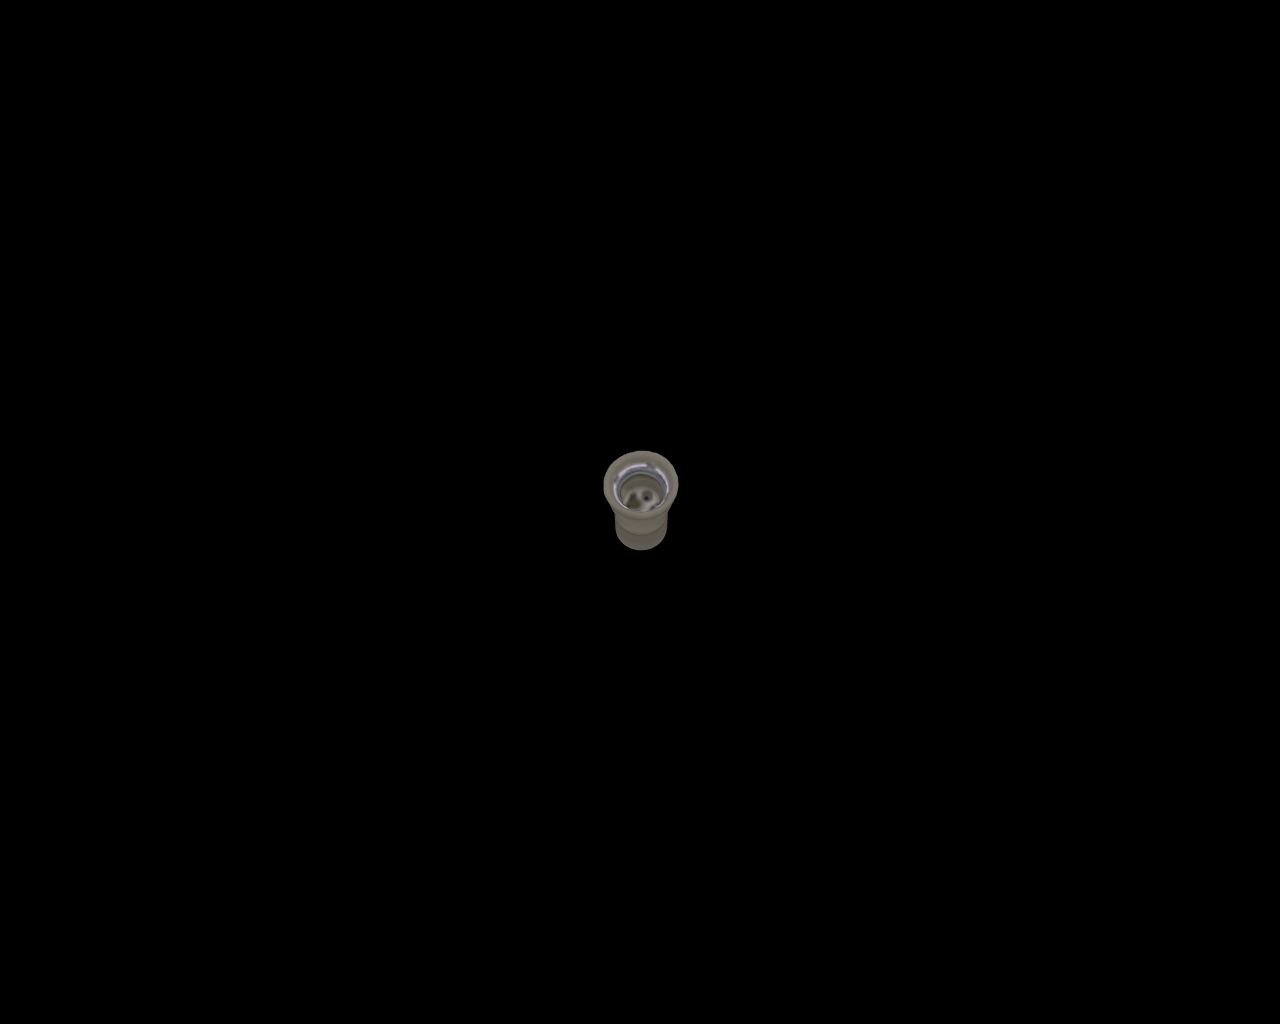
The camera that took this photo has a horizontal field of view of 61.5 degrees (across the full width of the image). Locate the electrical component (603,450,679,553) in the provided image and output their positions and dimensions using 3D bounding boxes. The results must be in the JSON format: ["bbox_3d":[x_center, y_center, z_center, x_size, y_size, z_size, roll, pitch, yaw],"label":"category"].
[{"bbox_3d":[0.001,-0.003,0.650,0.044,0.044,0.065,0,-27,0],"label":"electrical component"}]
